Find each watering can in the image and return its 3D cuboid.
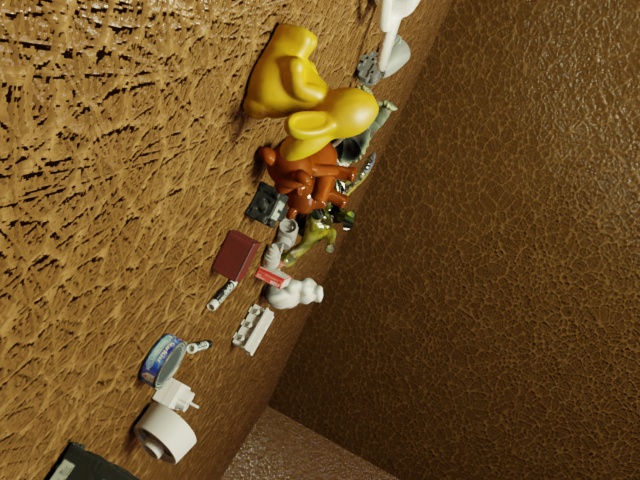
[{"bbox_3d":[0.170,-0.520,1.071,0.104,0.227,0.343,25,-13,8],"label":"watering can"}]

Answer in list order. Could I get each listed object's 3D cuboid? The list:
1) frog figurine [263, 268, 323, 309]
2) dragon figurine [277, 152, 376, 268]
[{"bbox_3d":[-0.076,0.153,1.466,0.160,0.125,0.134,28,-36,8],"label":"frog figurine"},{"bbox_3d":[0.004,-0.074,1.463,0.121,0.417,0.241,44,-25,-16],"label":"dragon figurine"}]
